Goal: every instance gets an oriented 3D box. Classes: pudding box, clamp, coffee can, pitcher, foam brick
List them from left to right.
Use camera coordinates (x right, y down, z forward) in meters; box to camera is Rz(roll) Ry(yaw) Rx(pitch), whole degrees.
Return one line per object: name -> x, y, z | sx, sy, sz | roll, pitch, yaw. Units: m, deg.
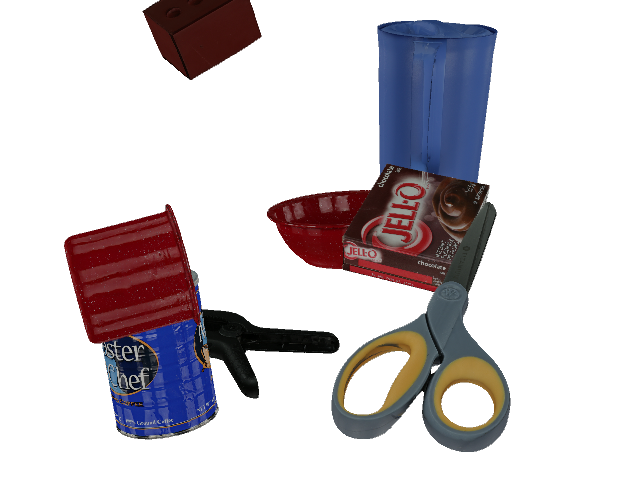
coffee can -> -0.160, 0.107, 1.038 | 0.103, 0.140, 0.103 | -7, 14, 2
foam brick -> -0.099, -0.184, 0.908 | 0.078, 0.051, 0.053 | -35, 47, -15
clamp -> -0.105, 0.123, 1.260 | 0.210, 0.036, 0.164 | 14, 23, 26
pudding box -> 0.077, -0.011, 0.848 | 0.090, 0.039, 0.113 | 14, 38, 16
pitcher -> 0.125, -0.125, 1.217 | 0.149, 0.243, 0.145 | -11, 22, -31

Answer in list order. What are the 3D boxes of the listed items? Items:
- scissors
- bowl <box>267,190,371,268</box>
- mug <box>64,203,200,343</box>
scissors -> 0.083, 0.044, 0.573 | 0.096, 0.016, 0.201 | 23, 45, 29
bowl -> 0.027, -0.009, 1.095 | 0.162, 0.055, 0.162 | -4, 14, 1
mug -> -0.143, 0.025, 0.796 | 0.081, 0.093, 0.117 | -15, 18, -11
